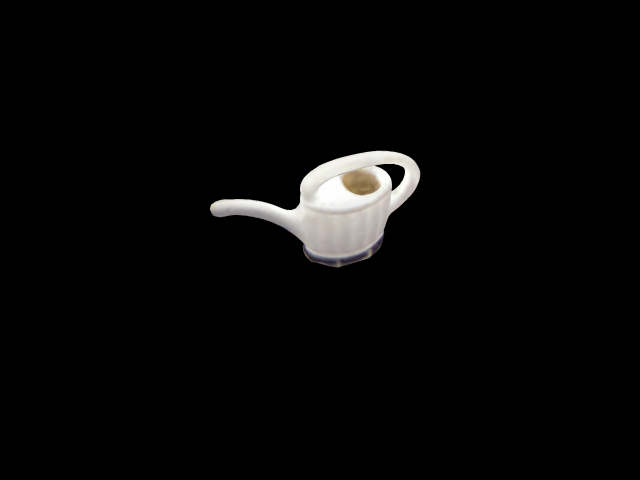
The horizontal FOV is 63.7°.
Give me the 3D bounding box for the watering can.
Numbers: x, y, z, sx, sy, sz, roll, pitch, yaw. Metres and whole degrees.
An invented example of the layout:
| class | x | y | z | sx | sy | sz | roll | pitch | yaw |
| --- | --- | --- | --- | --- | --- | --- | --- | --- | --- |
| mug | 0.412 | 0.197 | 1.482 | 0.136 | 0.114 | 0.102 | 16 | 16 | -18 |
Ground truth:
| class | x | y | z | sx | sy | sz | roll | pitch | yaw |
| --- | --- | --- | --- | --- | --- | --- | --- | --- | --- |
| watering can | 0.003 | -0.043 | 0.850 | 0.349 | 0.106 | 0.219 | -16 | -38 | -13 |
